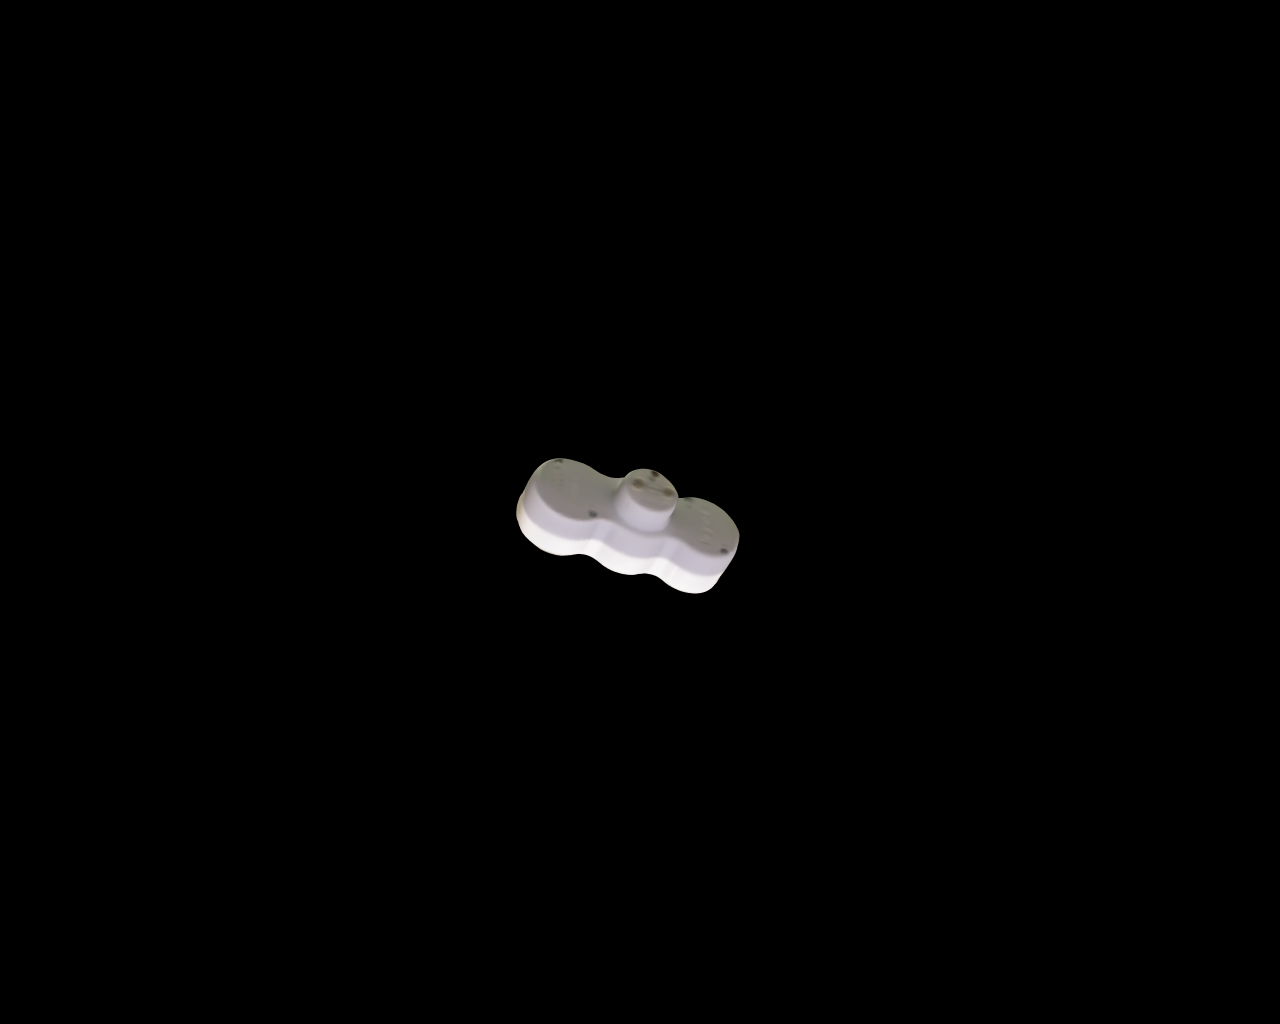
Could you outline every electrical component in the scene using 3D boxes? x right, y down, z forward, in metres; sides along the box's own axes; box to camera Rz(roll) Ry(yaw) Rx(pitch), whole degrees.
[{"bbox_3d":[0.001,-0.003,0.650,0.138,0.052,0.073,17,-48,-16],"label":"electrical component"}]
